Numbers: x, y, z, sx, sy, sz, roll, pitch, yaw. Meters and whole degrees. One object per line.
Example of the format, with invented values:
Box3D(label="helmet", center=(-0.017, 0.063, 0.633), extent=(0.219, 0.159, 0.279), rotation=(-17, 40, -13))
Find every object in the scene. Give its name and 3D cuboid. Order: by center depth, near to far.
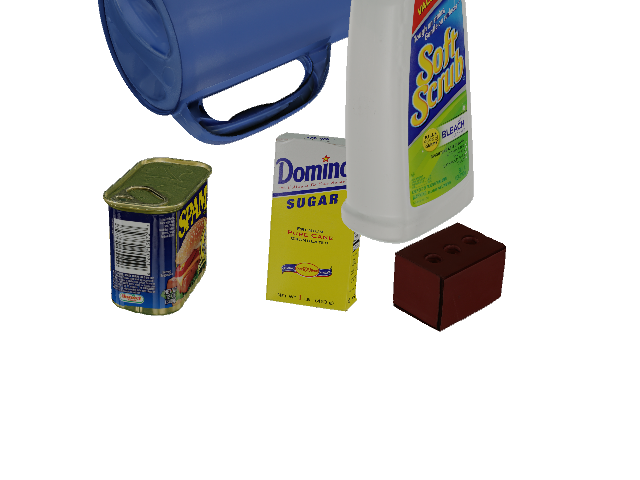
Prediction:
Box3D(label="bleach bottle", center=(0.056, -0.130, 0.720), extent=(0.102, 0.251, 0.068), rotation=(-28, 36, -36))
Box3D(label="can of meat", center=(-0.116, -0.004, 0.771), extent=(0.057, 0.084, 0.102), rotation=(7, 23, 9))
Box3D(label="foam brick", center=(0.103, 0.028, 0.853), extent=(0.078, 0.051, 0.053), rotation=(-24, 38, -37))
Box3D(label="pitcher", center=(-0.050, -0.194, 0.904), extent=(0.242, 0.149, 0.145), rotation=(-24, 44, -29))
Box3D(label="sugar box", center=(-0.004, -0.020, 1.117), extent=(0.093, 0.176, 0.048), rotation=(7, 15, 14))
